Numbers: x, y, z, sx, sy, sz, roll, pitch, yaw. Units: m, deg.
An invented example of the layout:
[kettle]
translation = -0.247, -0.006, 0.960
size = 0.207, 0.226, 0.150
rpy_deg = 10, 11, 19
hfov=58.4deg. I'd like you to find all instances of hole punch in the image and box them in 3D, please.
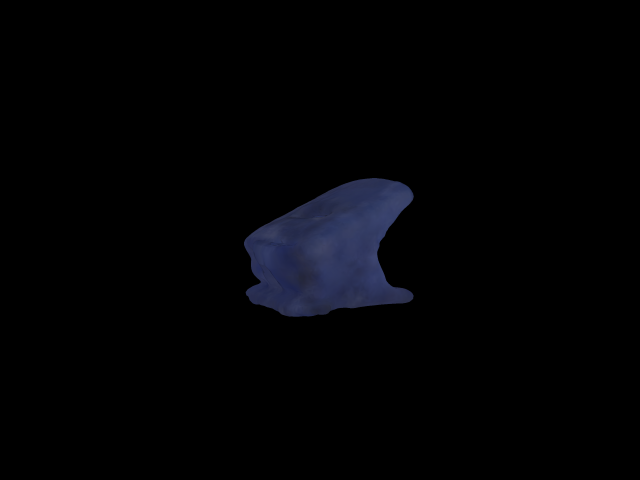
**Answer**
[hole punch]
translation = 0.004, 0.001, 0.400
size = 0.101, 0.091, 0.108
rpy_deg = -2, 4, -30
